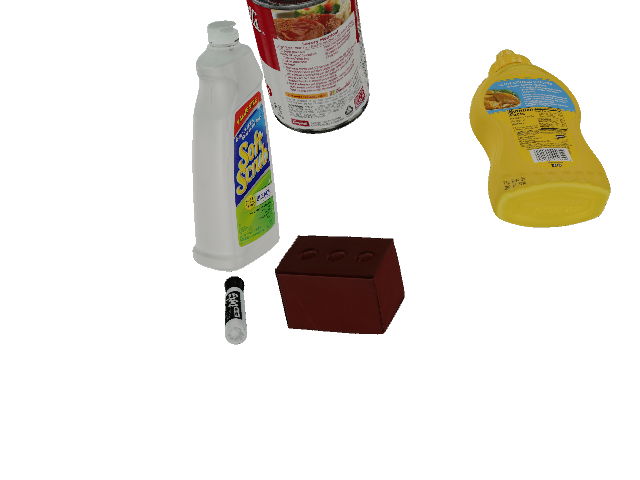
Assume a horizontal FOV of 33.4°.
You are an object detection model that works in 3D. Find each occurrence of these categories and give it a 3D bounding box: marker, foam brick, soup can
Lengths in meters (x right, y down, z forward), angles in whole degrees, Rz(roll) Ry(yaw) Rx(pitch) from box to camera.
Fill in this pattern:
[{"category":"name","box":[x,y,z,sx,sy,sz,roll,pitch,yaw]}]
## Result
[{"category":"marker","box":[-0.077,0.061,0.964,0.020,0.020,0.121,0,19,-5]},{"category":"foam brick","box":[0.015,0.032,0.778,0.078,0.051,0.053,2,30,22]},{"category":"soup can","box":[-0.007,-0.127,0.673,0.068,0.068,0.102,0,-42,11]}]

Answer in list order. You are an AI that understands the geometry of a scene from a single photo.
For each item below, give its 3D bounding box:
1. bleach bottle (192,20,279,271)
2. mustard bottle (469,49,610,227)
[{"category":"bleach bottle","box":[-0.097,-0.101,1.116,0.068,0.251,0.102,14,31,32]},{"category":"mustard bottle","box":[0.182,-0.099,0.933,0.096,0.191,0.058,-3,-40,-5]}]
